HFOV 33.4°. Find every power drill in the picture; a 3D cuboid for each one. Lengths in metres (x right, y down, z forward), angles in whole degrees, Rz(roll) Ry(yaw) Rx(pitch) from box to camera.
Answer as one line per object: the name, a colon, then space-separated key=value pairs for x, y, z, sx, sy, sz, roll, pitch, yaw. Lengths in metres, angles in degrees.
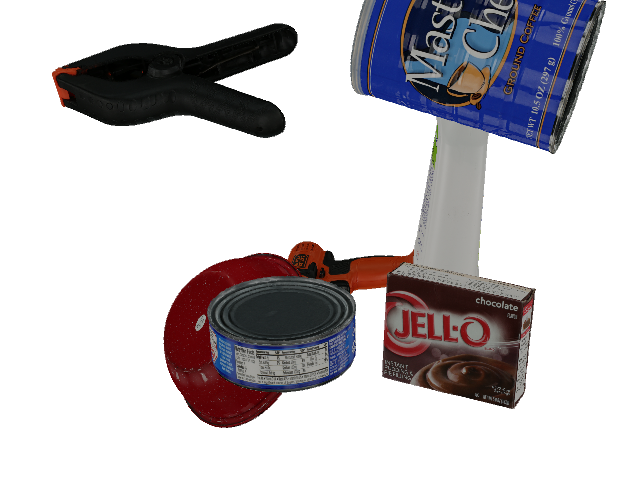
power drill: x=0.040 y=0.054 z=1.224 sx=0.188 sy=0.057 sz=0.184 roll=0 pitch=28 yaw=8

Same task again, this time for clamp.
clamp: x=-0.095 y=-0.116 z=0.741 sx=0.171 sy=0.039 sz=0.120 roll=6 pitch=36 yaw=11

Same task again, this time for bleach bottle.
bleach bottle: x=0.139 y=-0.074 z=1.084 sx=0.068 sy=0.251 sz=0.102 roll=3 pitch=31 yaw=-1

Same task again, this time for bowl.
bowl: x=-0.086 y=0.078 z=0.927 sx=0.162 sy=0.162 sz=0.055 roll=0 pitch=-21 yaw=44

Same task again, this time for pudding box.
pudding box: x=0.106 y=0.072 z=0.828 sx=0.114 sy=0.090 sz=0.039 roll=10 pitch=22 yaw=23

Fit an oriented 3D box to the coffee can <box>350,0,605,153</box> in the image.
coffee can: x=0.103 y=-0.127 z=0.704 sx=0.140 sy=0.103 sz=0.102 roll=19 pitch=5 yaw=14

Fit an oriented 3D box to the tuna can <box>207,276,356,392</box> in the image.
tuna can: x=-0.022 y=0.053 z=0.618 sx=0.086 sy=0.034 sz=0.086 roll=-2 pitch=23 yaw=1
